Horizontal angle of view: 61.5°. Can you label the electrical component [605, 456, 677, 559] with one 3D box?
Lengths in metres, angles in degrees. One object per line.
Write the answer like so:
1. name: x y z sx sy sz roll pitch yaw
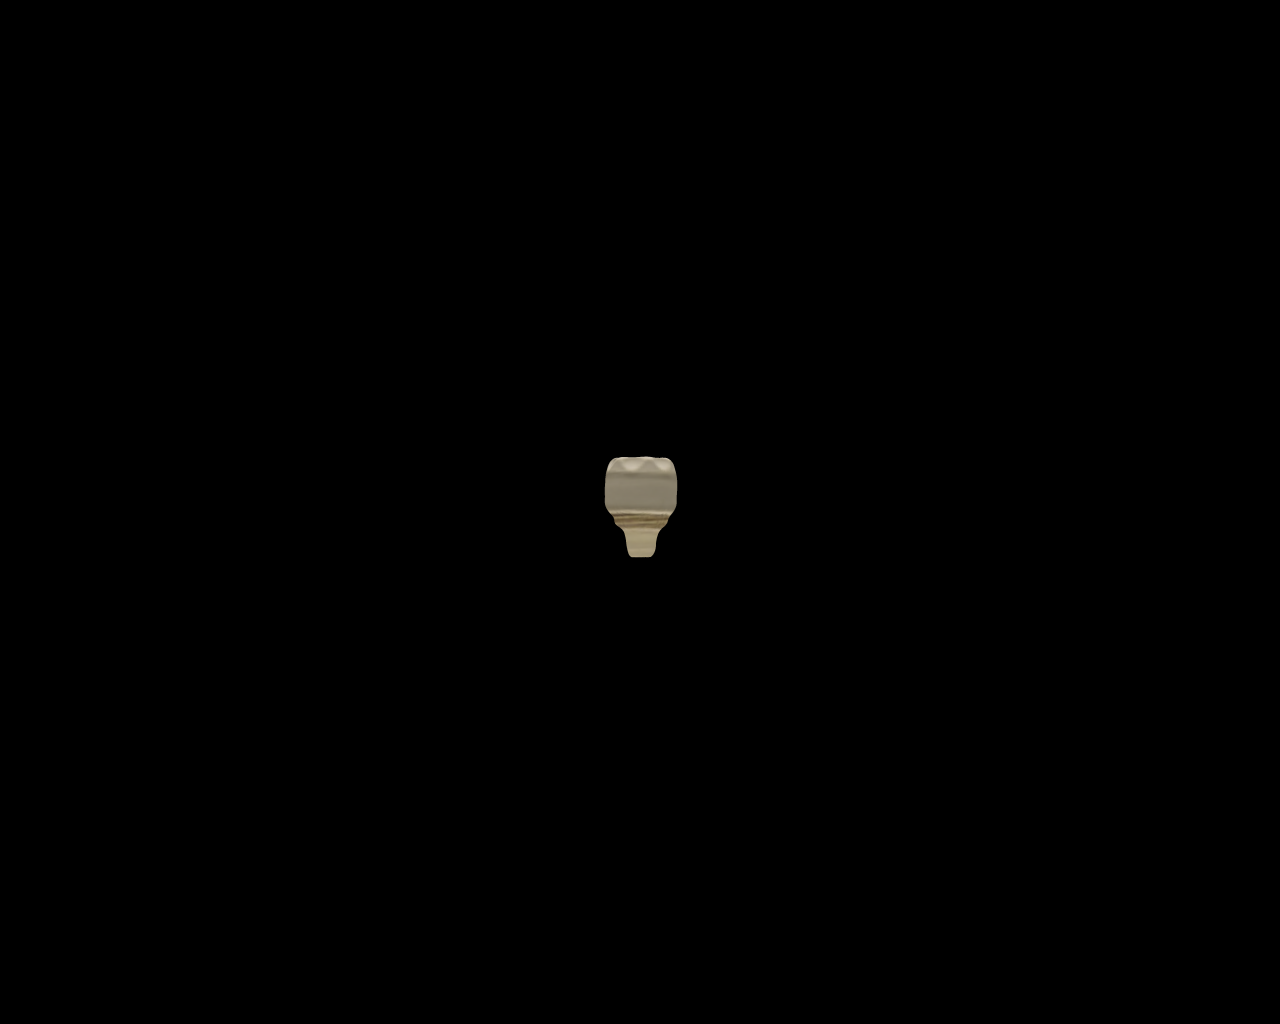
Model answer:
1. electrical component: 0.001 -0.003 0.650 0.043 0.062 0.043 0 0 0
